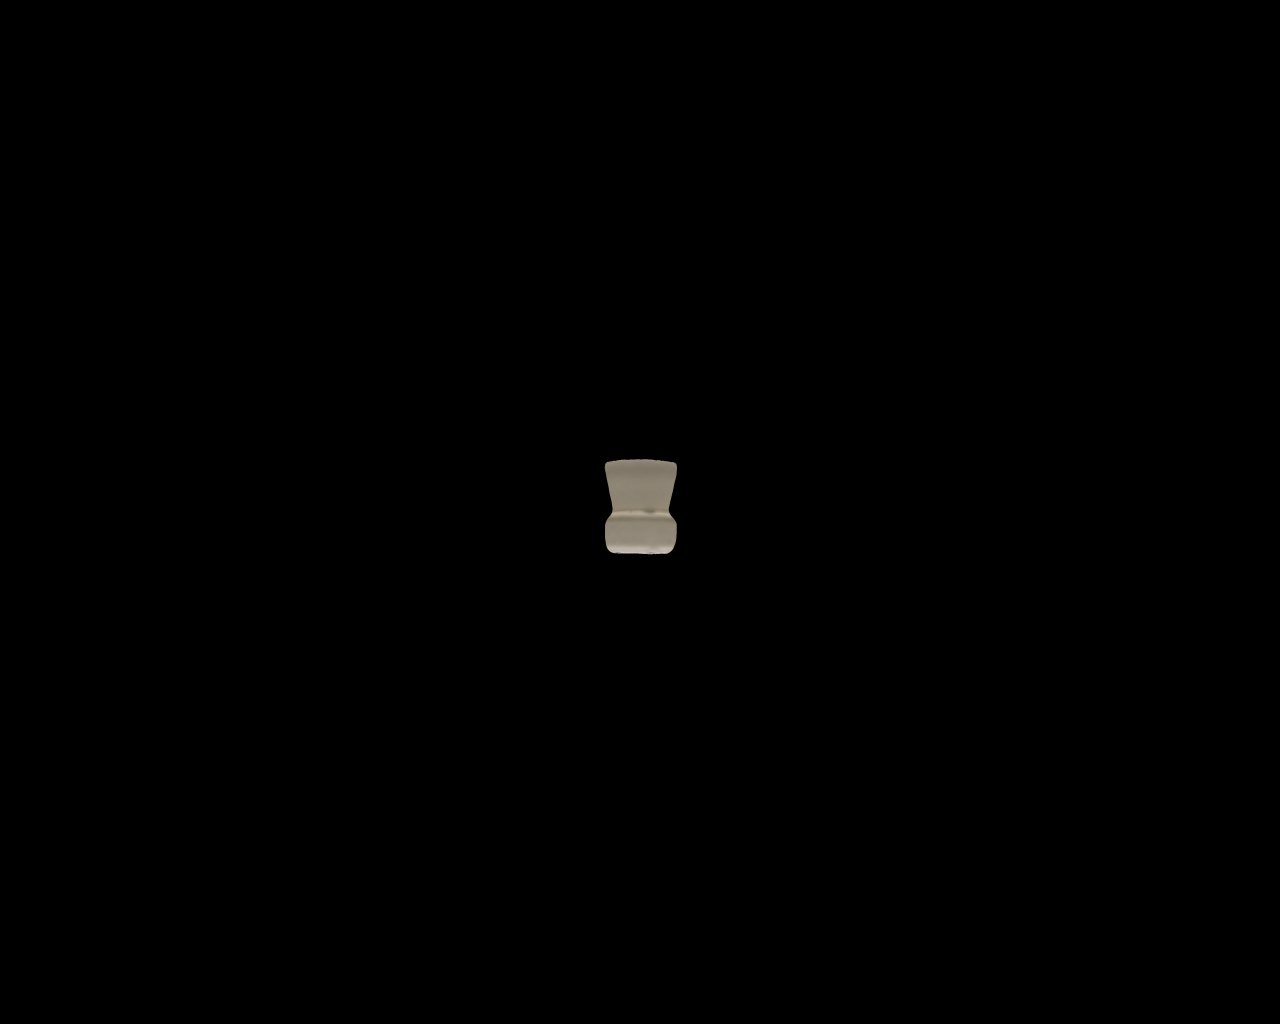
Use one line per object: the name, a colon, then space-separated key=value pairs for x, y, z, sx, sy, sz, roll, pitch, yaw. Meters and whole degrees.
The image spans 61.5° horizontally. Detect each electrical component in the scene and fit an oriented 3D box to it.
electrical component: x=0.001 y=-0.003 z=0.650 sx=0.045 sy=0.055 sz=0.045 roll=0 pitch=-3 yaw=0
